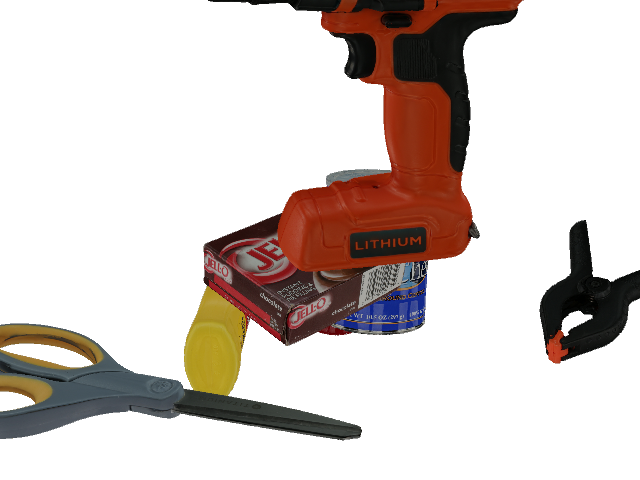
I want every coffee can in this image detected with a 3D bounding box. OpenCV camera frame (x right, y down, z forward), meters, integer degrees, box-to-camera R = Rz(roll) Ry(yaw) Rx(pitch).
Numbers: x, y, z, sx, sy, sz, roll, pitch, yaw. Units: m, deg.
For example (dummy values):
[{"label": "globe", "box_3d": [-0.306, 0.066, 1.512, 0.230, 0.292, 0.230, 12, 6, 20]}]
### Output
[{"label": "coffee can", "box_3d": [0.054, 0.009, 1.032, 0.103, 0.140, 0.103, 2, 14, -1]}]

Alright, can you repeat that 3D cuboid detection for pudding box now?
[{"label": "pudding box", "box_3d": [-0.010, 0.018, 0.731, 0.113, 0.039, 0.090, -22, 42, -38]}]

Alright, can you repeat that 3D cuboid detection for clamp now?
[{"label": "clamp", "box_3d": [0.254, 0.045, 1.012, 0.171, 0.039, 0.120, -36, 42, -27]}]

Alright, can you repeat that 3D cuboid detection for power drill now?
[{"label": "power drill", "box_3d": [0.019, -0.076, 0.537, 0.184, 0.188, 0.057, -4, 33, -13]}]

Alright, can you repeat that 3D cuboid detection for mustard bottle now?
[{"label": "mustard bottle", "box_3d": [-0.105, 0.082, 1.172, 0.058, 0.096, 0.191, 2, 27, 4]}]

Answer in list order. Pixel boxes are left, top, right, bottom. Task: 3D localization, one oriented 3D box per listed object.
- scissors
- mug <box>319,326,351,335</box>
[{"label": "scissors", "box_3d": [-0.091, 0.079, 0.494, 0.202, 0.016, 0.096, 15, 28, 27]}, {"label": "mug", "box_3d": [0.031, 0.085, 1.512, 0.117, 0.081, 0.093, 17, 24, 28]}]
